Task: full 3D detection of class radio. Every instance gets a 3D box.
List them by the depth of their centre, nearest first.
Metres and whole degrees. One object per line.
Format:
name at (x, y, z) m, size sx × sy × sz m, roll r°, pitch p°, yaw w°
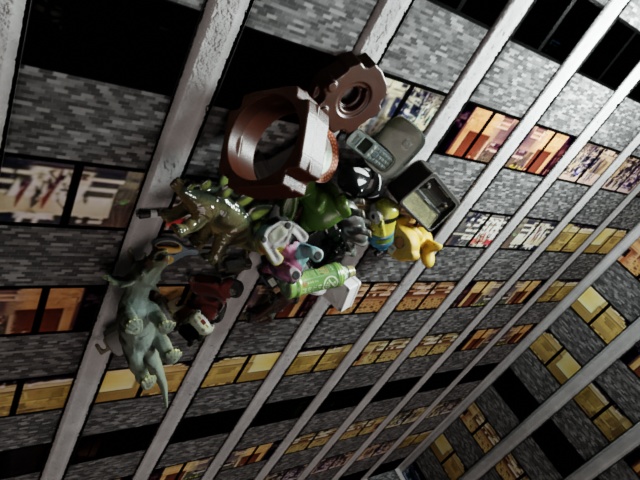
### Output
radio at (0.300, -0.123, 1.524) m, size 0.131 × 0.073 × 0.229 m, roll -42°, pitch 143°, yaw 12°

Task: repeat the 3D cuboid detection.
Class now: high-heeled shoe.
high-heeled shoe at (0.120, -0.125, 1.328) m, size 0.086 × 0.145 × 0.248 m, roll -46°, pitch 140°, yaw 18°

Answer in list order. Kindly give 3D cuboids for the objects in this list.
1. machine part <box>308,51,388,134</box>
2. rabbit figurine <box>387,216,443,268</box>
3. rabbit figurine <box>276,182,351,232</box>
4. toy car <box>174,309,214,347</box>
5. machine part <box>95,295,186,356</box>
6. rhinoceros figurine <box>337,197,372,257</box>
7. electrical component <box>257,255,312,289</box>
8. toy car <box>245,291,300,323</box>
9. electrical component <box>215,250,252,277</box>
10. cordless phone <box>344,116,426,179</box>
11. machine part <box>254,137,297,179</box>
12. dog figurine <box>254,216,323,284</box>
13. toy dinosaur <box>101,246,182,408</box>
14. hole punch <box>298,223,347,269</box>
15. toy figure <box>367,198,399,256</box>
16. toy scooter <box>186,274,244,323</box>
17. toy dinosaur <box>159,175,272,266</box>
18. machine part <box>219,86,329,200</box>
machine part at (0.063, -0.311, 1.151) m, size 0.179 × 0.056 × 0.179 m, roll -21°, pitch 143°, yaw -18°
rabbit figurine at (0.290, 0.001, 1.616) m, size 0.173 × 0.163 × 0.121 m, roll -12°, pitch 129°, yaw -53°
rabbit figurine at (-0.032, -0.110, 1.288) m, size 0.159 × 0.121 × 0.170 m, roll -29°, pitch 126°, yaw 6°
toy car at (-0.330, 0.228, 1.396) m, size 0.056 × 0.073 × 0.202 m, roll -43°, pitch -175°, yaw -30°
machine part at (-0.448, 0.217, 1.349) m, size 0.243 × 0.079 × 0.079 m, roll -31°, pitch 143°, yaw -5°
rhinoceros figurine at (0.083, -0.032, 1.445) m, size 0.112 × 0.073 × 0.190 m, roll -6°, pitch 133°, yaw 7°
electrical component at (-0.100, 0.073, 1.462) m, size 0.134 × 0.058 × 0.114 m, roll -29°, pitch 141°, yaw -5°
toy car at (-0.140, 0.198, 1.545) m, size 0.089 × 0.053 × 0.202 m, roll 1°, pitch 150°, yaw -41°
electrical component at (-0.221, 0.060, 1.374) m, size 0.102 × 0.045 × 0.078 m, roll -11°, pitch 167°, yaw -23°
cordless phone at (0.148, -0.242, 1.274) m, size 0.146 × 0.089 × 0.184 m, roll -46°, pitch 137°, yaw 17°
machine part at (-0.092, -0.179, 1.201) m, size 0.139 × 0.039 × 0.084 m, roll -28°, pitch 138°, yaw -5°
dog figurine at (-0.099, 0.031, 1.298) m, size 0.191 × 0.219 × 0.108 m, roll 47°, pitch 71°, yaw -15°
toy dinosaur at (-0.414, 0.203, 1.242) m, size 0.131 × 0.192 × 0.404 m, roll -13°, pitch 129°, yaw -32°
hole punch at (-0.003, -0.004, 1.405) m, size 0.116 × 0.092 × 0.142 m, roll -31°, pitch 123°, yaw -8°
toy figure at (0.176, -0.039, 1.523) m, size 0.089 × 0.082 × 0.179 m, roll -34°, pitch 140°, yaw -27°
toy scooter at (-0.290, 0.142, 1.383) m, size 0.135 × 0.075 × 0.184 m, roll 21°, pitch 133°, yaw -24°
toy dinosaur at (-0.205, -0.039, 1.210) m, size 0.198 × 0.105 × 0.470 m, roll -41°, pitch 155°, yaw -4°
machine part at (-0.088, -0.182, 1.036) m, size 0.202 × 0.201 × 0.087 m, roll 0°, pitch 167°, yaw 34°
